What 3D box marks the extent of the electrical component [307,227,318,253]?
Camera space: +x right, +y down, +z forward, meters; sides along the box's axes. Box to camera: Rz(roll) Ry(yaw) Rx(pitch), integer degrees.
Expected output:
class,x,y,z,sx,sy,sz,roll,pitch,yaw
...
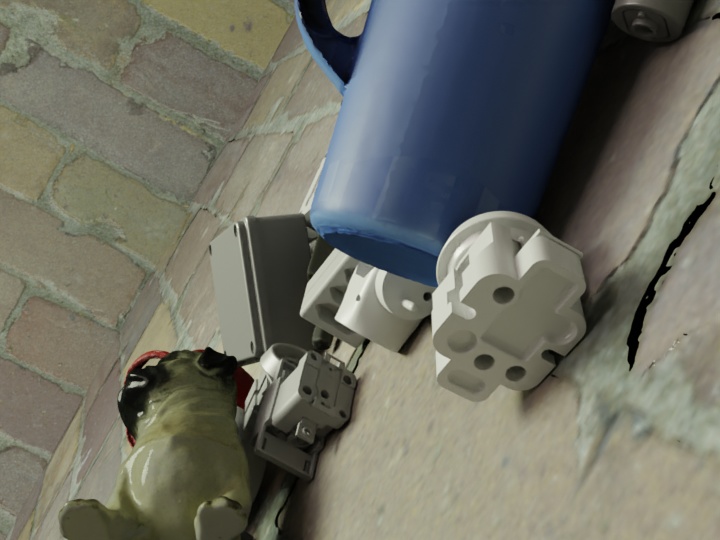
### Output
class,x,y,z,sx,sy,sz,roll,pitch,yaw
electrical component,-0.029,-0.037,0.902,0.066,0.048,0.055,-37,-3,-27

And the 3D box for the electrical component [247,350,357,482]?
class,x,y,z,sx,sy,sz,roll,pitch,yaw
electrical component,-0.035,0.089,0.696,0.064,0.042,0.081,-46,20,36

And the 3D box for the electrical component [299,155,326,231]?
class,x,y,z,sx,sy,sz,roll,pitch,yaw
electrical component,0.006,-0.069,0.828,0.113,0.057,0.078,-35,30,61

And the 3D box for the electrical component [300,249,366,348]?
class,x,y,z,sx,sy,sz,roll,pitch,yaw
electrical component,0.000,0.000,0.733,0.065,0.047,0.076,-51,16,30

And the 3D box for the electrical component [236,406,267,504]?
class,x,y,z,sx,sy,sz,roll,pitch,yaw
electrical component,-0.110,0.147,0.790,0.108,0.060,0.108,-39,36,36

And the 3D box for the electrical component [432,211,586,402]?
class,x,y,z,sx,sy,sz,roll,pitch,yaw
electrical component,0.063,0.010,0.470,0.078,0.058,0.057,-53,18,30

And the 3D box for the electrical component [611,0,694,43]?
class,x,y,z,sx,sy,sz,roll,pitch,yaw
electrical component,0.146,-0.143,0.515,0.065,0.044,0.044,-68,15,-9

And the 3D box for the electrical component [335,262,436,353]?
class,x,y,z,sx,sy,sz,roll,pitch,yaw
electrical component,0.026,0.008,0.633,0.077,0.043,0.079,-61,14,-1

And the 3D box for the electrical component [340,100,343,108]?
class,x,y,z,sx,sy,sz,roll,pitch,yaw
electrical component,0.033,-0.157,0.904,0.108,0.056,0.108,-56,14,18

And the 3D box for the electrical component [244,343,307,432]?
class,x,y,z,sx,sy,sz,roll,pitch,yaw
electrical component,-0.055,0.086,0.764,0.066,0.048,0.055,-101,35,-69

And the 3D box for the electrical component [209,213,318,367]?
class,x,y,z,sx,sy,sz,roll,pitch,yaw
electrical component,-0.076,0.018,0.853,0.109,0.056,0.108,157,106,-68
